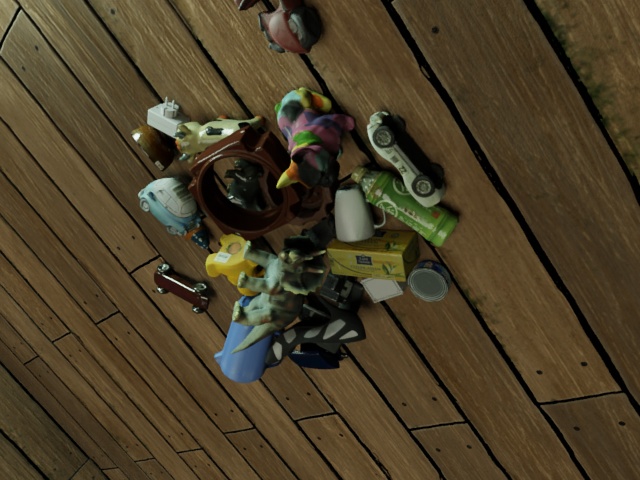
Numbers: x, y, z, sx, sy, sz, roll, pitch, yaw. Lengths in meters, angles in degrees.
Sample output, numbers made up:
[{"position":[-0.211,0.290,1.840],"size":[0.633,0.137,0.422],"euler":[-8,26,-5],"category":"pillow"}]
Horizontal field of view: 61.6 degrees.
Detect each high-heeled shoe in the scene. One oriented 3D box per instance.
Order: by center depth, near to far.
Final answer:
[{"position":[-0.010,0.241,1.239],"size":[0.145,0.086,0.248],"euler":[45,108,14],"category":"high-heeled shoe"}]

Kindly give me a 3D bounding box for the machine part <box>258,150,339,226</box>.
[{"position":[-0.043,-0.117,1.149],"size":[0.180,0.056,0.179],"euler":[15,126,22],"category":"machine part"}]

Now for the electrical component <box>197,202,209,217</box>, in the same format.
[{"position":[-0.262,-0.088,1.310],"size":[0.102,0.045,0.078],"euler":[53,159,-8],"category":"electrical component"}]

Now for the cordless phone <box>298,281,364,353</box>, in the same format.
[{"position":[0.026,0.164,1.298],"size":[0.147,0.089,0.184],"euler":[24,119,17],"category":"cordless phone"}]

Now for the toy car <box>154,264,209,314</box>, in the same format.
[{"position":[-0.391,0.137,1.530],"size":[0.202,0.053,0.089],"euler":[22,119,21],"category":"toy car"}]

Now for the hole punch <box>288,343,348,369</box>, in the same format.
[{"position":[-0.012,0.296,1.393],"size":[0.142,0.092,0.115],"euler":[-9,119,31],"category":"hole punch"}]

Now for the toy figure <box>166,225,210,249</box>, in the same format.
[{"position":[-0.344,-0.034,1.382],"size":[0.154,0.064,0.058],"euler":[33,95,1],"category":"toy figure"}]

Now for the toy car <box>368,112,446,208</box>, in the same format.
[{"position":[0.160,-0.150,0.991],"size":[0.201,0.073,0.056],"euler":[49,131,-7],"category":"toy car"}]

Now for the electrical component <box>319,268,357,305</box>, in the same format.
[{"position":[0.036,0.100,1.196],"size":[0.048,0.119,0.074],"euler":[22,89,25],"category":"electrical component"}]

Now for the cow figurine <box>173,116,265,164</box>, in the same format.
[{"position":[-0.220,-0.214,1.140],"size":[0.195,0.127,0.085],"euler":[8,121,23],"category":"cow figurine"}]

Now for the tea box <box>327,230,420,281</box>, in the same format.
[{"position":[0.112,0.028,1.126],"size":[0.170,0.098,0.068],"euler":[2,122,28],"category":"tea box"}]

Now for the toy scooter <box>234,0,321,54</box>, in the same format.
[{"position":[-0.084,-0.410,0.960],"size":[0.135,0.075,0.183],"euler":[-12,110,35],"category":"toy scooter"}]

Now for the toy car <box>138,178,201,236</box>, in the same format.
[{"position":[-0.356,-0.094,1.304],"size":[0.162,0.109,0.103],"euler":[46,135,9],"category":"toy car"}]

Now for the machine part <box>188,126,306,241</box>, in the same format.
[{"position":[-0.146,-0.109,1.083],"size":[0.201,0.087,0.200],"euler":[-22,118,26],"category":"machine part"}]

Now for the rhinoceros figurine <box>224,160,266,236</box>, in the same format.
[{"position":[-0.174,-0.094,1.237],"size":[0.112,0.073,0.190],"euler":[20,128,4],"category":"rhinoceros figurine"}]

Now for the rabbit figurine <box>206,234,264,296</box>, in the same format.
[{"position":[-0.178,0.075,1.342],"size":[0.163,0.122,0.173],"euler":[5,138,17],"category":"rabbit figurine"}]

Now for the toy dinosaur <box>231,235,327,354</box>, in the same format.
[{"position":[-0.097,0.131,1.228],"size":[0.192,0.131,0.404],"euler":[11,131,-5],"category":"toy dinosaur"}]

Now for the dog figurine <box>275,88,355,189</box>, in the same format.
[{"position":[-0.032,-0.180,0.991],"size":[0.191,0.219,0.108],"euler":[36,129,3],"category":"dog figurine"}]

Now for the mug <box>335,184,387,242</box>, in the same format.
[{"position":[0.078,-0.059,1.103],"size":[0.110,0.081,0.107],"euler":[-6,110,20],"category":"mug"}]

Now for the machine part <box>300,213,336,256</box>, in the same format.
[{"position":[-0.002,-0.004,1.215],"size":[0.084,0.039,0.139],"euler":[49,134,4],"category":"machine part"}]
